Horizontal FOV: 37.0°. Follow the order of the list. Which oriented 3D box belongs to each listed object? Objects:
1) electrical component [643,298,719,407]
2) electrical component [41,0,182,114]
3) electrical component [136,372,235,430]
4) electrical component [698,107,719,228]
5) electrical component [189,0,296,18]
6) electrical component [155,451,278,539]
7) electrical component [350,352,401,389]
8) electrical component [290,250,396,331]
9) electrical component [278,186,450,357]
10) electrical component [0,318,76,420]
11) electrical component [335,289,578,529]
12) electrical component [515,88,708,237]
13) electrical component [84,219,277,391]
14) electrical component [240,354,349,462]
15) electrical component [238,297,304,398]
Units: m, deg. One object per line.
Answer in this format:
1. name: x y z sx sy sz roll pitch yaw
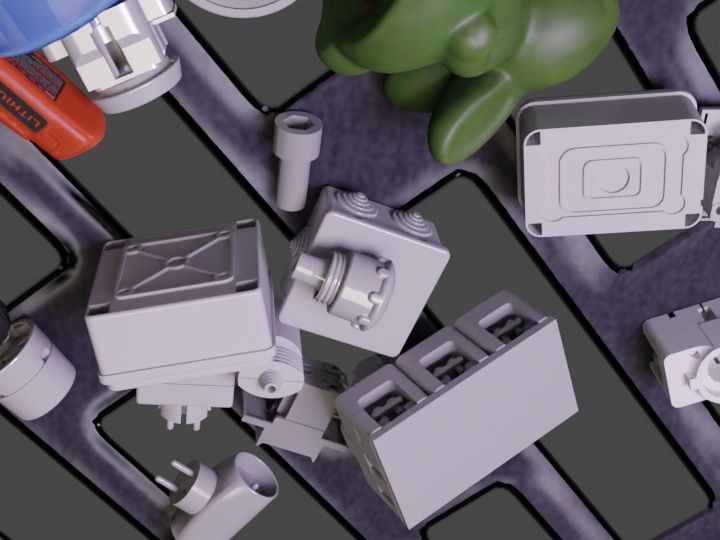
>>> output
1. electrical component: 0.261 0.059 0.782 0.089 0.055 0.050 -17 120 3
2. electrical component: -0.140 -0.128 0.628 0.078 0.058 0.057 -22 117 5
3. electrical component: -0.122 0.082 0.755 0.066 0.047 0.076 3 120 -9
4. electrical component: 0.241 -0.064 0.705 0.042 0.063 0.081 -2 120 -7
5. electrical component: -0.066 -0.193 0.597 0.108 0.060 0.108 -3 120 -5
6. electrical component: -0.116 0.168 0.808 0.079 0.043 0.077 37 110 -24
7. electrical component: 0.014 0.095 0.781 0.043 0.043 0.081 -2 120 -5
8. electrical component: -0.012 0.007 0.670 0.062 0.048 0.048 21 115 -10
9. electrical component: 0.000 0.000 0.722 0.100 0.048 0.099 18 116 -16
10. electrical component: -0.228 0.069 0.732 0.055 0.055 0.047 -31 122 11
11. electrical component: 0.066 0.091 0.742 0.150 0.062 0.089 -31 126 -16
12. electrical component: 0.158 -0.070 0.687 0.113 0.057 0.078 -3 120 6
13. electrical component: -0.111 0.019 0.686 0.109 0.108 0.056 -9 117 -2
14. electrical component: -0.043 0.097 0.776 0.081 0.042 0.063 20 114 -18
15. electrical component: -0.061 0.057 0.729 0.043 0.081 0.043 -3 120 -5
